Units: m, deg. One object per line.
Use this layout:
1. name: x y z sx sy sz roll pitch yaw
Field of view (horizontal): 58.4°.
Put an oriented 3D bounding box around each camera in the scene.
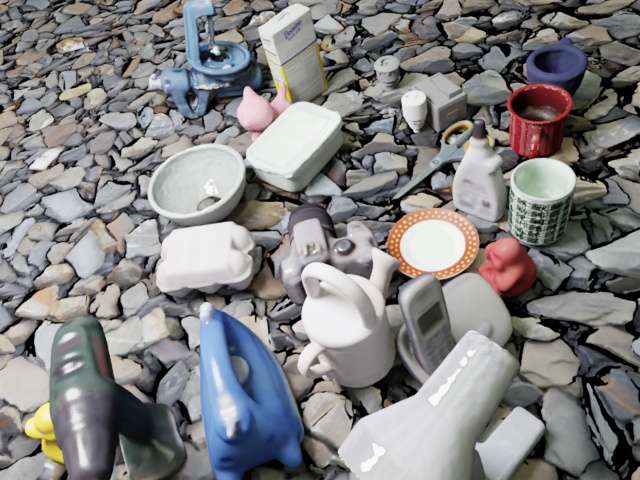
1. camera: 0.008 0.003 0.818 0.143 0.101 0.136 -16 50 2

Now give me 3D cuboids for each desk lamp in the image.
1. desk lamp: 0.128 0.192 0.561 0.117 0.214 0.203 33 66 33

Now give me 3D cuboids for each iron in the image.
1. iron: -0.112 0.159 0.697 0.118 0.142 0.257 -23 50 -4

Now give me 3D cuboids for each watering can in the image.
1. watering can: 0.033 0.084 0.685 0.100 0.194 0.173 7 54 20

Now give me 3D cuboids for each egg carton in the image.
1. egg carton: -0.170 0.030 0.862 0.150 0.069 0.107 -9 51 8

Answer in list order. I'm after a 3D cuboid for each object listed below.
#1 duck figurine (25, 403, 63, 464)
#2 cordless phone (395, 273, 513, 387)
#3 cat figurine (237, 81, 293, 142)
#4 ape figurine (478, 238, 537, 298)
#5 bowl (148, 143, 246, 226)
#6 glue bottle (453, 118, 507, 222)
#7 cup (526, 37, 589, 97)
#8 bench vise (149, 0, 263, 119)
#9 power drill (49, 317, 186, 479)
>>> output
1. duck figurine: -0.319 0.235 0.727 0.104 0.086 0.077 -14 50 4
2. cordless phone: 0.152 0.084 0.660 0.148 0.185 0.093 -41 53 -18
3. cat figurine: -0.096 -0.228 1.018 0.067 0.118 0.128 28 64 32
4. ape figurine: 0.242 0.029 0.741 0.076 0.092 0.078 8 55 21
5. bowl: -0.194 -0.079 0.953 0.167 0.075 0.167 -7 51 9
6. glue bottle: 0.222 -0.099 0.796 0.077 0.173 0.037 27 63 31
7. cup: 0.386 -0.265 0.937 0.091 0.095 0.118 14 57 25
8. bench vise: -0.226 -0.341 1.075 0.207 0.220 0.121 -34 52 -13
9. power drill: -0.232 0.203 0.650 0.076 0.209 0.229 -29 51 -9
